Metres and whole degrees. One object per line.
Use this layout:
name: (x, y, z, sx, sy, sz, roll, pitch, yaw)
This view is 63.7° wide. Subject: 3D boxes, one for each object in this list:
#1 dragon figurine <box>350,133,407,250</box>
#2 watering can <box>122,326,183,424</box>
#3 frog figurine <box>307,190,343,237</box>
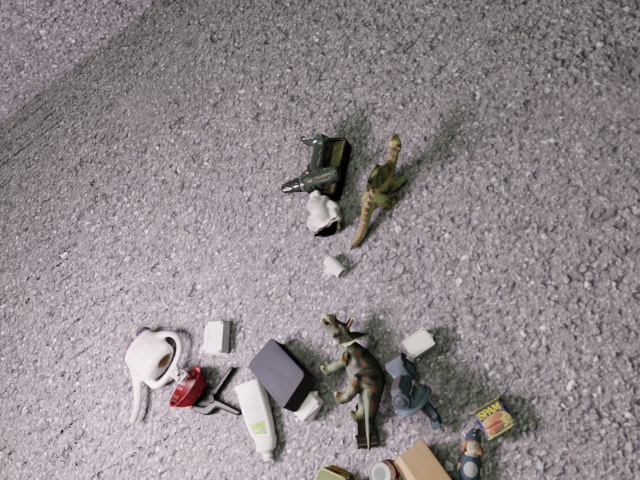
dragon figurine: (0.184, -0.170, 1.736, 0.123, 0.239, 0.414, 23, 79, 22)
watering can: (-0.648, 0.472, 1.901, 0.226, 0.102, 0.349, 31, 84, 26)
frog figurine: (0.006, -0.093, 1.847, 0.136, 0.122, 0.162, -44, 54, 21)
